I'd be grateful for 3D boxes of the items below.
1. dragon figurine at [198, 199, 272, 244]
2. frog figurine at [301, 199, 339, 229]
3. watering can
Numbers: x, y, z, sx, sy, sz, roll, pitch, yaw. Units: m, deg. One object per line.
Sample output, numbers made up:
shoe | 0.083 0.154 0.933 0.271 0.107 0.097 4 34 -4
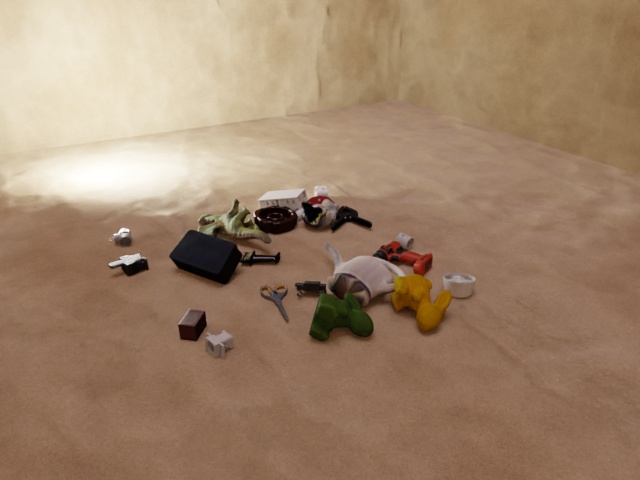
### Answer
dragon figurine | -0.362 -0.031 1.982 0.244 0.120 0.416 -28 32 -14
frog figurine | 0.006 -0.105 2.093 0.137 0.123 0.160 -2 0 28
watering can | 0.104 0.106 1.661 0.350 0.102 0.227 19 34 32
